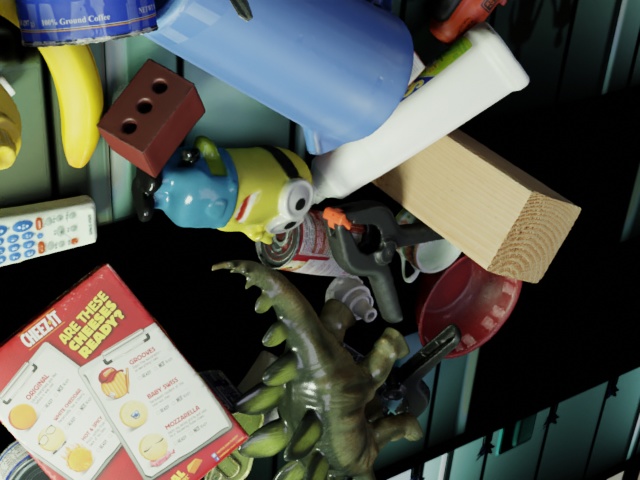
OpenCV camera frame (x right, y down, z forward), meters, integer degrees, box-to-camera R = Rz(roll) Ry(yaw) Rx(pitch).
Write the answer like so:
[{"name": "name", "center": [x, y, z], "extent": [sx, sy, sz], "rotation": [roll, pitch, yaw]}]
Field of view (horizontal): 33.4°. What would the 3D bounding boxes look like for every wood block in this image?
[{"name": "wood block", "center": [0.153, -0.050, 1.104], "extent": [0.090, 0.206, 0.091], "rotation": [13, 110, -43]}]

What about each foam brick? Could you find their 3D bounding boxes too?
[{"name": "foam brick", "center": [-0.145, -0.105, 0.921], "extent": [0.078, 0.053, 0.051], "rotation": [-56, 164, -13]}]

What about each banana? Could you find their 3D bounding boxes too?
[{"name": "banana", "center": [-0.219, -0.144, 0.873], "extent": [0.069, 0.037, 0.197], "rotation": [-23, 133, 4]}]

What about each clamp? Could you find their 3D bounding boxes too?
[{"name": "clamp", "center": [0.097, 0.170, 1.297], "extent": [0.164, 0.036, 0.210], "rotation": [-7, 137, 8]}, {"name": "clamp", "center": [0.059, 0.018, 1.104], "extent": [0.171, 0.039, 0.120], "rotation": [21, 87, -42]}]

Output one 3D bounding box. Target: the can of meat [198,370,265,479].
[{"name": "can of meat", "center": [-0.112, 0.204, 1.159], "extent": [0.057, 0.084, 0.102], "rotation": [-4, 121, -37]}]

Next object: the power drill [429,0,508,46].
[{"name": "power drill", "center": [0.137, -0.296, 1.028], "extent": [0.187, 0.057, 0.184], "rotation": [26, 101, -45]}]

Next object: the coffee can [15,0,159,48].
[{"name": "coffee can", "center": [-0.178, -0.218, 0.775], "extent": [0.102, 0.103, 0.140], "rotation": [-16, 110, -30]}]

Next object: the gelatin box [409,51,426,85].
[{"name": "gelatin box", "center": [0.047, -0.158, 1.042], "extent": [0.089, 0.073, 0.030], "rotation": [-47, 136, -1]}]

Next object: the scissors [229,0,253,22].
[{"name": "scissors", "center": [-0.108, -0.235, 0.798], "extent": [0.096, 0.202, 0.016], "rotation": [-1, 144, -12]}]

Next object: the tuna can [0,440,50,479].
[{"name": "tuna can", "center": [-0.285, 0.238, 1.083], "extent": [0.086, 0.034, 0.086], "rotation": [-20, 130, -27]}]

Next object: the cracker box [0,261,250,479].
[{"name": "cracker box", "center": [-0.196, 0.152, 0.997], "extent": [0.164, 0.072, 0.213], "rotation": [-40, 101, -10]}]

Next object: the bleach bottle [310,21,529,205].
[{"name": "bleach bottle", "center": [0.081, -0.113, 1.058], "extent": [0.251, 0.102, 0.068], "rotation": [-36, 106, 12]}]

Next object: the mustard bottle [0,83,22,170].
[{"name": "mustard bottle", "center": [-0.258, -0.098, 0.756], "extent": [0.058, 0.192, 0.096], "rotation": [-21, 130, -26]}]

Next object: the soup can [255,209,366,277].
[{"name": "soup can", "center": [-0.007, 0.001, 1.114], "extent": [0.102, 0.069, 0.068], "rotation": [8, 113, -42]}]

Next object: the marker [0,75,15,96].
[{"name": "marker", "center": [-0.299, -0.089, 0.856], "extent": [0.121, 0.020, 0.020], "rotation": [-39, 136, -9]}]

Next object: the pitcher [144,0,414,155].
[{"name": "pitcher", "center": [-0.039, -0.193, 0.920], "extent": [0.145, 0.149, 0.242], "rotation": [-34, 142, 33]}]

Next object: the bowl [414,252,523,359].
[{"name": "bowl", "center": [0.170, 0.064, 1.306], "extent": [0.161, 0.055, 0.162], "rotation": [-20, 130, -27]}]
